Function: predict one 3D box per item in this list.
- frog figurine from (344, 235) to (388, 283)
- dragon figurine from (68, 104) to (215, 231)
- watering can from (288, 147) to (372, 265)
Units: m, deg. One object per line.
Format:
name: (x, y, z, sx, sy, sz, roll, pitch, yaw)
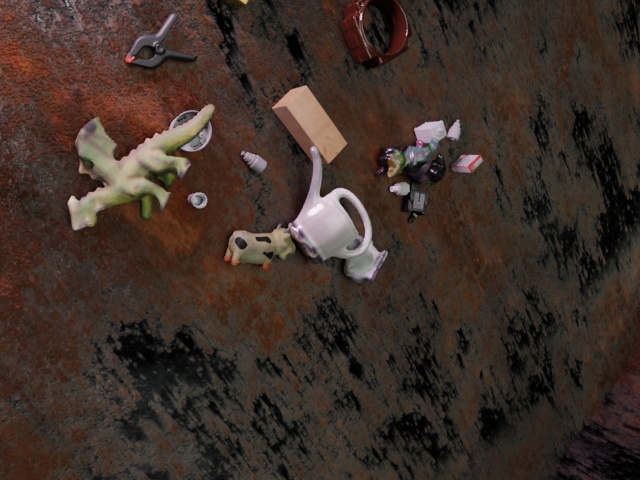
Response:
frog figurine: (0.113, 0.052, 1.593, 0.160, 0.122, 0.138, 31, 86, 6)
dragon figurine: (-0.442, -0.193, 1.200, 0.241, 0.122, 0.412, 29, 83, -22)
watering can: (0.004, -0.074, 1.473, 0.225, 0.105, 0.344, -37, 107, -5)
